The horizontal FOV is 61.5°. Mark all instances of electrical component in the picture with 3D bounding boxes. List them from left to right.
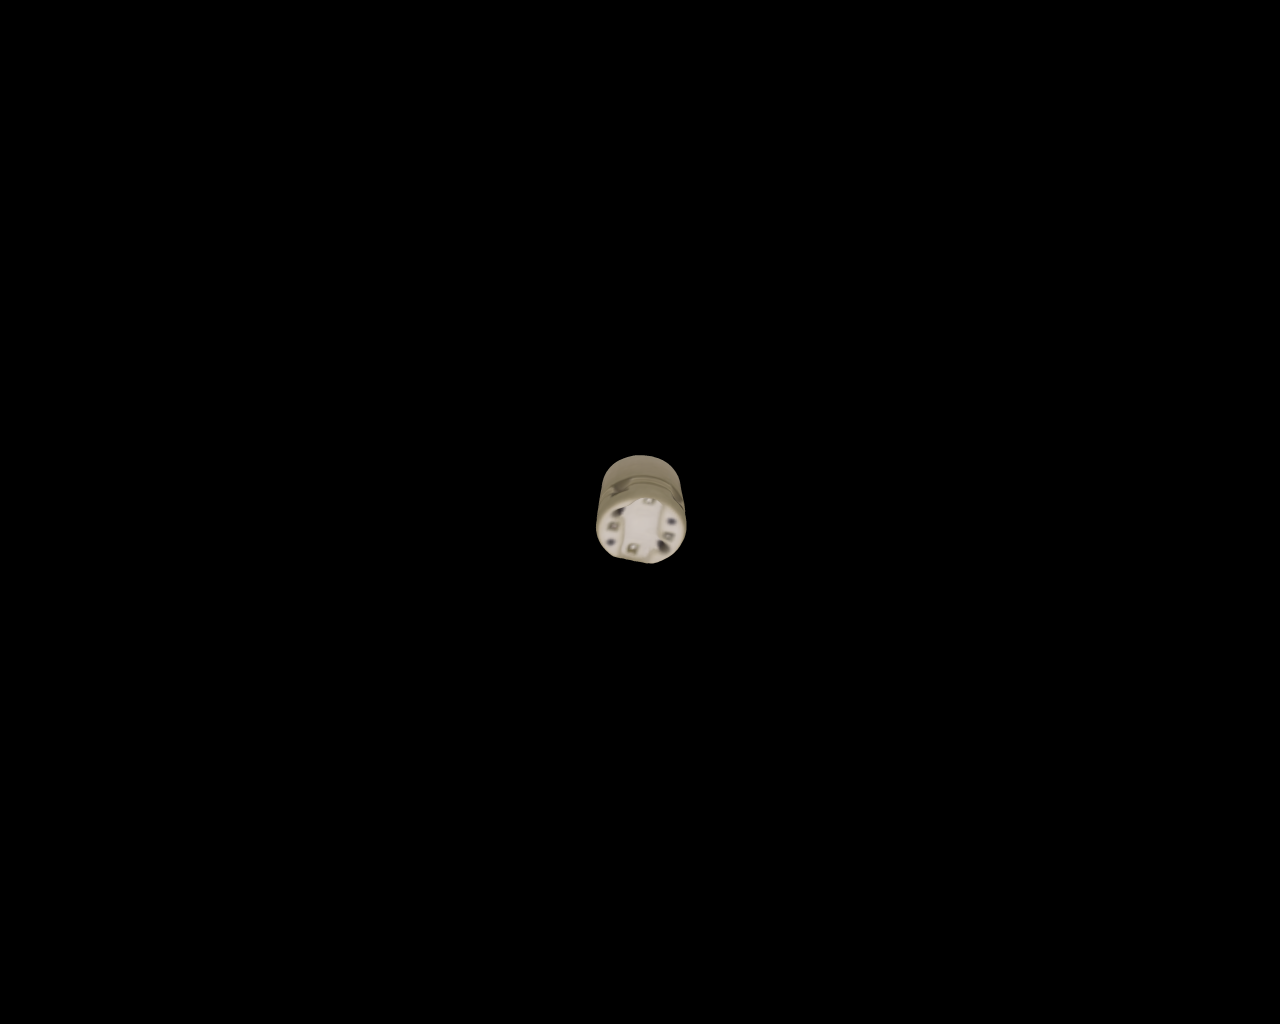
[{"bbox_3d":[0.001,-0.003,0.650,0.055,0.055,0.047,0,40,0],"label":"electrical component"}]
